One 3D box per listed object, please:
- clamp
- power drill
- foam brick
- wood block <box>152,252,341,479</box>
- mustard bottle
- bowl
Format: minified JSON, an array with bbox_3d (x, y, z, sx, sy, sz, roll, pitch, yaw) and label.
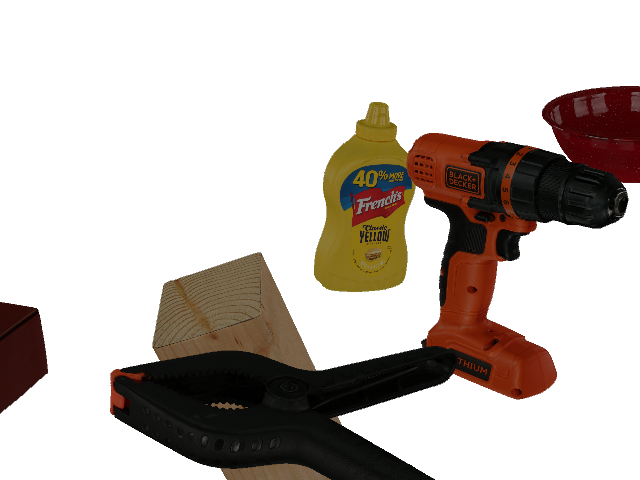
[{"bbox_3d":[-0.013,0.094,0.612,0.210,0.036,0.164,9,24,7],"label":"clamp"},{"bbox_3d":[0.142,0.019,0.797,0.057,0.188,0.185,-16,24,-38],"label":"power drill"},{"bbox_3d":[-0.229,0.082,0.717,0.053,0.051,0.078,8,28,24],"label":"foam brick"},{"bbox_3d":[-0.052,0.127,0.882,0.090,0.206,0.091,-18,31,10],"label":"wood block"},{"bbox_3d":[0.049,-0.045,1.081,0.096,0.192,0.058,-2,21,-21],"label":"mustard bottle"},{"bbox_3d":[0.284,-0.094,0.976,0.162,0.055,0.162,-4,24,2],"label":"bowl"}]
